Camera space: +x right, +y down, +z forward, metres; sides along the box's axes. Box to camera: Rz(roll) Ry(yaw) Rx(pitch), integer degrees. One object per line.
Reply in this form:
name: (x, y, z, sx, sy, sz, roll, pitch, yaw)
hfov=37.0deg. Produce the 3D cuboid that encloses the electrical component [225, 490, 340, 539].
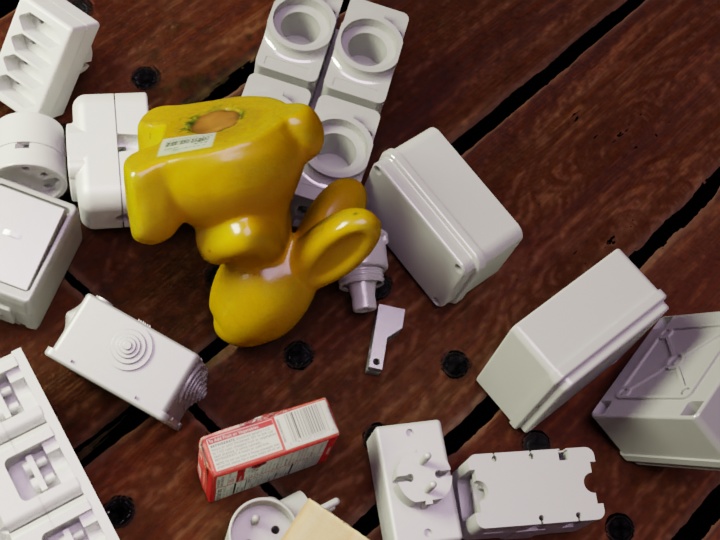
electrical component: (-0.049, 0.168, 0.695, 0.079, 0.077, 0.043, -24, 73, -19)

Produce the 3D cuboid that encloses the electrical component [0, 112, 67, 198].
electrical component: (-0.241, -0.082, 0.782, 0.055, 0.055, 0.047, -1, 63, -11)

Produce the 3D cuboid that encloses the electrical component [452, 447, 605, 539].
electrical component: (0.113, 0.155, 0.743, 0.089, 0.055, 0.050, -2, 67, -11)

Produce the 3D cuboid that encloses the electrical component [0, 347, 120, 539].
electrical component: (-0.205, 0.138, 0.673, 0.062, 0.089, 0.150, -27, 74, -20)

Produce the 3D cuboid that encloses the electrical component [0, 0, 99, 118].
electrical component: (-0.229, -0.163, 0.814, 0.047, 0.083, 0.076, 35, 27, 6)

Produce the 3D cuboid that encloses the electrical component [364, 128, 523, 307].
electrical component: (0.057, -0.038, 0.805, 0.057, 0.078, 0.113, -33, 76, -24)

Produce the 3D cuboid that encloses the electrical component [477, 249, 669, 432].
electrical component: (0.149, 0.052, 0.766, 0.109, 0.108, 0.056, -34, 74, -22)

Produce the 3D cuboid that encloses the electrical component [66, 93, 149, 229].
electrical component: (-0.184, -0.080, 0.792, 0.059, 0.053, 0.095, -4, 68, -12)

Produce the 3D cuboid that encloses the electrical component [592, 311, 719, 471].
electrical component: (0.240, 0.084, 0.765, 0.056, 0.109, 0.108, 49, 65, -15)

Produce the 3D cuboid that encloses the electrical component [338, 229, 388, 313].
electrical component: (0.000, 0.000, 0.797, 0.048, 0.048, 0.062, -4, 74, -12)

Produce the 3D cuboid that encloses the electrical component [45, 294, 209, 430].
electrical component: (-0.150, 0.062, 0.713, 0.100, 0.099, 0.048, 29, 78, 3)

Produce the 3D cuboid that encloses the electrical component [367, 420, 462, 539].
electrical component: (0.040, 0.143, 0.724, 0.047, 0.075, 0.083, -5, 68, -12)

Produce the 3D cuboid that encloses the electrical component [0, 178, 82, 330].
electrical component: (-0.241, -0.007, 0.745, 0.062, 0.061, 0.096, 20, 65, -1)

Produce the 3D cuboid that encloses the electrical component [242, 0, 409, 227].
electrical component: (-0.036, -0.130, 0.837, 0.105, 0.060, 0.186, 17, 65, -3)
